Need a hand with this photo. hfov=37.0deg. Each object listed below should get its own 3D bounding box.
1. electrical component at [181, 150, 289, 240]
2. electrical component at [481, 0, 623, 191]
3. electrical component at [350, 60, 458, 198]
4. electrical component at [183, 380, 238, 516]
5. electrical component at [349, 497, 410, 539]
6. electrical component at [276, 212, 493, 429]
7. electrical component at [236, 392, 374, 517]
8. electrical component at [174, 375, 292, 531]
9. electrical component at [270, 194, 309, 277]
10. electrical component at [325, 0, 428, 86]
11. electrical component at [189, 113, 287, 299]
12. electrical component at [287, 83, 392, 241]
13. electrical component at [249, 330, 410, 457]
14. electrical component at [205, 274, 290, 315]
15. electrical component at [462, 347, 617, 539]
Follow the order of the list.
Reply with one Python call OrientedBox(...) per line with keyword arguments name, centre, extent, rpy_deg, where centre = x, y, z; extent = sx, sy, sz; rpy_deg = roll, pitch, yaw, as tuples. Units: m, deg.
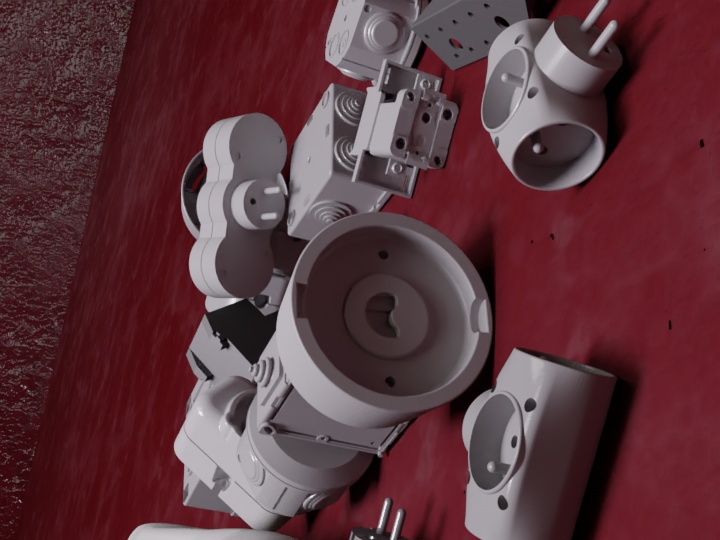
OrientedBox(name="electrical component", centre=(-0.113, -0.062, 0.961), extent=(0.064, 0.099, 0.099), rpy_deg=(154, 128, -73))
OrientedBox(name="electrical component", centre=(0.095, -0.091, 0.500), extent=(0.077, 0.044, 0.079), rpy_deg=(-94, 27, -42))
OrientedBox(name="electrical component", centre=(0.029, -0.089, 0.681), extent=(0.064, 0.042, 0.081), rpy_deg=(-162, 86, -68))
OrientedBox(name="electrical component", centre=(-0.099, 0.120, 0.854), extent=(0.108, 0.056, 0.108), rpy_deg=(-97, 29, -46))
OrientedBox(name="electrical component", centre=(0.009, 0.156, 0.554), extent=(0.083, 0.047, 0.075), rpy_deg=(-163, 88, -70))
OrientedBox(name="electrical component", centre=(0.008, 0.031, 0.564), extent=(0.060, 0.108, 0.108), rpy_deg=(128, 150, -60))
OrientedBox(name="electrical component", centre=(-0.034, 0.107, 0.660), extent=(0.051, 0.080, 0.080), rpy_deg=(118, 156, -46))
OrientedBox(name="electrical component", centre=(-0.072, 0.120, 0.726), extent=(0.054, 0.095, 0.059), rpy_deg=(-33, -22, -51))
OrientedBox(name="electrical component", centre=(-0.065, -0.030, 0.873), extent=(0.095, 0.054, 0.059), rpy_deg=(-150, 76, -69))
OrientedBox(name="electrical component", centre=(0.012, -0.172, 0.769), extent=(0.080, 0.051, 0.080), rpy_deg=(-165, 90, -70))
OrientedBox(name="electrical component", centre=(-0.080, -0.047, 0.792), extent=(0.074, 0.052, 0.138), rpy_deg=(-1, 81, 51))
OrientedBox(name="electrical component", centre=(-0.016, -0.074, 0.777), extent=(0.099, 0.048, 0.099), rpy_deg=(130, 147, -51))
OrientedBox(name="electrical component", centre=(-0.018, 0.059, 0.622), extent=(0.061, 0.096, 0.061), rpy_deg=(123, 154, -42))
OrientedBox(name="electrical component", centre=(-0.096, 0.025, 0.919), extent=(0.095, 0.054, 0.059), rpy_deg=(-154, 79, -70))
OrientedBox(name="electrical component", centre=(0.068, 0.072, 0.458), extent=(0.079, 0.044, 0.077), rpy_deg=(-158, 83, -70))
